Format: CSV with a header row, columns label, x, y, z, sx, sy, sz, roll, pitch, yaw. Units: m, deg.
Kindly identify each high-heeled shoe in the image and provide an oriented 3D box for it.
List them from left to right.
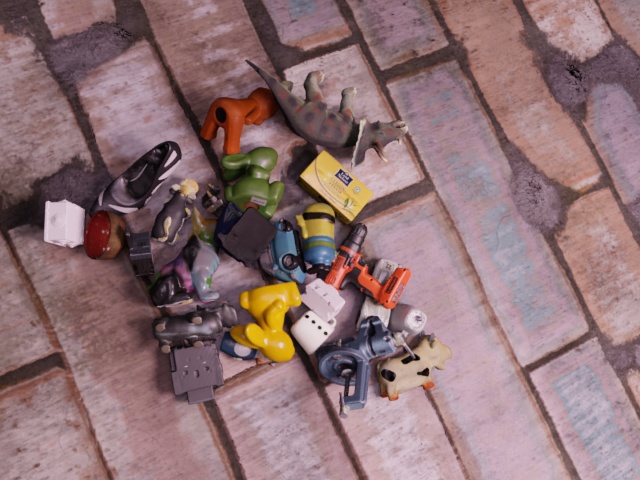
label,x,y,z,sx,sy,sz,roll,pitch,yaw
high-heeled shoe,-0.418,-0.133,1.209,0.249,0.145,0.086,-39,89,-16

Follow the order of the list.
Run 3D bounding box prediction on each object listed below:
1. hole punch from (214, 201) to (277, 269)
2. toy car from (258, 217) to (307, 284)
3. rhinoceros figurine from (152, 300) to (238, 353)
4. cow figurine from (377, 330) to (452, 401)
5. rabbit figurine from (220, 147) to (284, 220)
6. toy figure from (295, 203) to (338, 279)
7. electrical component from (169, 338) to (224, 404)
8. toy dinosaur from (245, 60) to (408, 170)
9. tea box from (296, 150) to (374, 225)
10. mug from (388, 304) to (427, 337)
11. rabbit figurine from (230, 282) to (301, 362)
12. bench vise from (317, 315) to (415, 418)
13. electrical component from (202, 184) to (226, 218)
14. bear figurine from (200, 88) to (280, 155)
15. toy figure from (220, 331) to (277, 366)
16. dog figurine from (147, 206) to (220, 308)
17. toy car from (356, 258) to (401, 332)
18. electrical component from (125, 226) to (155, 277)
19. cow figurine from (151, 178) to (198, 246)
label,x,y,z,sx,sy,sz,roll,pitch,yaw
hole punch,-0.181,-0.016,1.223,0.116,0.092,0.142,-55,136,-12
toy car,-0.096,0.033,1.271,0.103,0.109,0.161,-16,75,8
rhinoceros figurine,-0.280,0.192,1.206,0.190,0.112,0.073,-12,100,-7
cow figurine,0.229,0.299,1.303,0.195,0.085,0.127,-16,91,-12
rabbit figurine,-0.160,-0.151,1.297,0.159,0.121,0.170,11,61,-2
toy figure,0.000,-0.003,1.288,0.089,0.082,0.180,-14,62,13
electrical component,-0.278,0.297,1.213,0.115,0.058,0.134,-12,83,-11
toy dinosaur,0.003,-0.286,1.282,0.405,0.131,0.192,11,59,-21
tea box,0.036,-0.128,1.338,0.169,0.068,0.098,39,75,-2
mug,0.206,0.202,1.299,0.081,0.107,0.109,38,74,-2
rabbit figurine,-0.111,0.190,1.202,0.162,0.122,0.173,-8,82,-40
bench vise,0.088,0.286,1.198,0.224,0.241,0.128,-9,124,17
electrical component,-0.246,-0.090,1.263,0.078,0.102,0.045,38,104,-22
bear figurine,-0.180,-0.301,1.307,0.120,0.131,0.196,33,34,20
toy figure,-0.153,0.255,1.247,0.154,0.058,0.064,18,116,-10
dog figurine,-0.300,0.038,1.229,0.192,0.108,0.219,-5,78,-9
toy car,0.145,0.144,1.321,0.073,0.056,0.201,20,77,-8
electrical component,-0.400,0.017,1.194,0.048,0.119,0.075,-7,43,-15
cow figurine,-0.335,-0.071,1.238,0.068,0.098,0.167,23,83,-8
